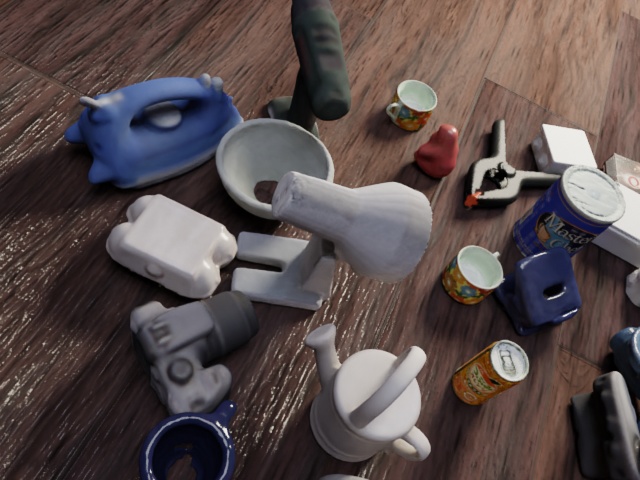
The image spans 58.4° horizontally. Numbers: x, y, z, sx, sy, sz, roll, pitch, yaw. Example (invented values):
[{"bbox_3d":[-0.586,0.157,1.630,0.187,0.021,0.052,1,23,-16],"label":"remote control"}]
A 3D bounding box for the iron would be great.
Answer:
[{"bbox_3d":[-0.210,-0.174,0.790,0.259,0.141,0.118,-26,69,-29],"label":"iron"}]

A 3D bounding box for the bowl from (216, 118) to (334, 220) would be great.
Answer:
[{"bbox_3d":[-0.068,-0.090,0.822,0.168,0.074,0.167,8,57,-12],"label":"bowl"}]

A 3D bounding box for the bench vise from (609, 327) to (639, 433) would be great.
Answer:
[{"bbox_3d":[0.494,0.183,0.737,0.122,0.219,0.207,-15,64,-24],"label":"bench vise"}]

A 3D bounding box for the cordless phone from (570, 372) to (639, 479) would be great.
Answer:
[{"bbox_3d":[0.405,0.226,0.704,0.094,0.185,0.147,8,57,-12],"label":"cordless phone"}]

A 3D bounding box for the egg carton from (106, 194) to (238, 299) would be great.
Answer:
[{"bbox_3d":[-0.187,0.009,0.727,0.150,0.069,0.107,25,55,-1],"label":"egg carton"}]

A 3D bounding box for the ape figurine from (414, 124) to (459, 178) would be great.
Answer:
[{"bbox_3d":[0.197,-0.152,0.932,0.078,0.092,0.076,-5,60,-19],"label":"ape figurine"}]

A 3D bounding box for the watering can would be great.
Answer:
[{"bbox_3d":[0.052,0.168,0.626,0.173,0.194,0.101,25,55,0],"label":"watering can"}]

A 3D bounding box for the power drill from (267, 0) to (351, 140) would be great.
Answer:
[{"bbox_3d":[-0.021,-0.248,0.854,0.076,0.208,0.229,-7,61,-20],"label":"power drill"}]

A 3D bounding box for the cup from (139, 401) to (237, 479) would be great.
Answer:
[{"bbox_3d":[-0.131,0.224,0.595,0.091,0.095,0.118,35,56,6],"label":"cup"}]

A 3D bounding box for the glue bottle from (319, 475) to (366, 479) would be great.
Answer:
[{"bbox_3d":[0.037,0.263,0.575,0.078,0.173,0.037,34,56,6],"label":"glue bottle"}]

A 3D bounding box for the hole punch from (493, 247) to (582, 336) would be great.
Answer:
[{"bbox_3d":[0.325,0.074,0.832,0.109,0.091,0.101,-16,65,-25],"label":"hole punch"}]

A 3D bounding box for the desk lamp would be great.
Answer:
[{"bbox_3d":[0.006,0.003,0.703,0.203,0.213,0.118,8,57,-12],"label":"desk lamp"}]

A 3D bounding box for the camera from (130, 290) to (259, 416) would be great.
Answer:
[{"bbox_3d":[-0.132,0.120,0.656,0.137,0.100,0.143,-24,68,-28],"label":"camera"}]
